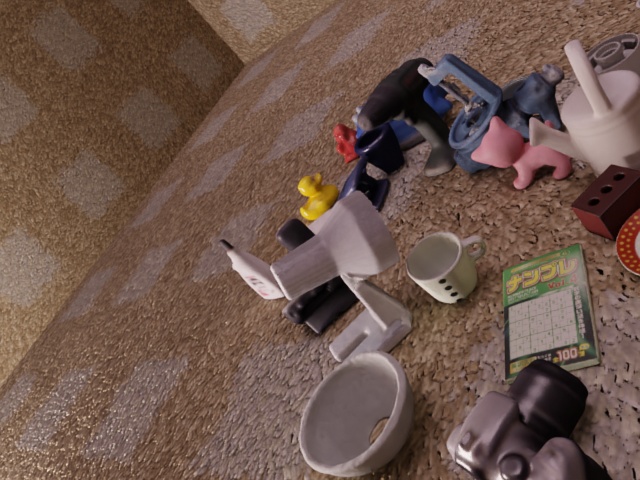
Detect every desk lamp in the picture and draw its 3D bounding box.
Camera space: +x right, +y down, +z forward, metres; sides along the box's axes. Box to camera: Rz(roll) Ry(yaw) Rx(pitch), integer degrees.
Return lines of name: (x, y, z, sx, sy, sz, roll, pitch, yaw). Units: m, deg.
desk lamp: (0.044, 0.063, 0.831, 0.203, 0.214, 0.117, -45, 26, 0)

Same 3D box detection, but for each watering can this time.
watering can: (0.355, -0.165, 0.732, 0.173, 0.194, 0.100, -38, 27, 13)

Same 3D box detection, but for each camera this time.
camera: (0.205, 0.184, 0.546, 0.137, 0.101, 0.142, -52, 26, -13)

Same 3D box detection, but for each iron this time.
iron: (0.157, -0.277, 1.251, 0.257, 0.142, 0.118, -28, 30, 31)

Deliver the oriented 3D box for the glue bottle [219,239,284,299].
glue bottle: (-0.141, 0.056, 1.163, 0.078, 0.173, 0.037, -17, 37, 44)

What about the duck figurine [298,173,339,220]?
duck figurine: (-0.017, -0.106, 1.319, 0.105, 0.086, 0.077, -52, 27, -14)

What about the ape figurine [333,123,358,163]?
ape figurine: (0.066, -0.244, 1.394, 0.076, 0.092, 0.077, -47, 26, -5)

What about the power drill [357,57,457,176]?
power drill: (0.177, -0.223, 1.064, 0.075, 0.209, 0.230, -13, 40, 47)

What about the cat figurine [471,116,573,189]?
cat figurine: (0.301, -0.140, 0.864, 0.127, 0.118, 0.067, -17, 37, 44)

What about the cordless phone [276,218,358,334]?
cordless phone: (-0.030, 0.057, 0.983, 0.147, 0.185, 0.094, -46, 26, -2)

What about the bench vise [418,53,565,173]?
bench vise: (0.273, -0.237, 0.930, 0.207, 0.220, 0.121, -38, 27, 13)

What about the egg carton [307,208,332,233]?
egg carton: (0.010, 0.004, 1.136, 0.150, 0.069, 0.107, -38, 27, 14)

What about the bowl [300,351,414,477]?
bowl: (0.059, 0.230, 0.725, 0.167, 0.075, 0.167, -34, 28, 21)

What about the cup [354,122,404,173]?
cup: (0.136, -0.197, 1.217, 0.091, 0.095, 0.118, -23, 33, 38)

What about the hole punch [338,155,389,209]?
hole punch: (0.073, -0.103, 1.176, 0.100, 0.091, 0.109, -21, 35, 40)
